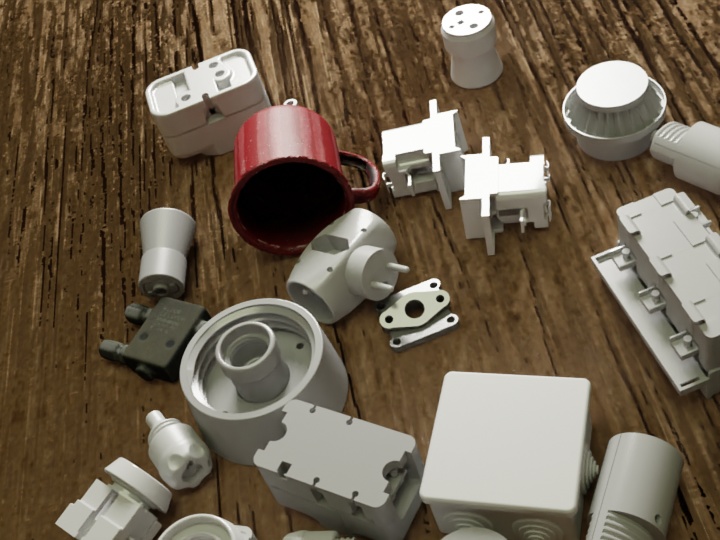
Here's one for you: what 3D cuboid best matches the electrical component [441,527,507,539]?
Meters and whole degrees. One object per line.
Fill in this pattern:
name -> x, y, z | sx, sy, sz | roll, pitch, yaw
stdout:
electrical component -> 0.020, 0.178, 0.579 | 0.138, 0.073, 0.052 | -21, 46, -1

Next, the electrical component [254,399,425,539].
electrical component -> -0.009, 0.124, 0.649 | 0.089, 0.055, 0.050 | 14, 55, 28

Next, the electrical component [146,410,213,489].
electrical component -> -0.124, 0.115, 0.710 | 0.035, 0.035, 0.061 | -35, 46, -14

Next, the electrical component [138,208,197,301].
electrical component -> -0.150, -0.009, 0.826 | 0.044, 0.044, 0.065 | -9, 52, 10

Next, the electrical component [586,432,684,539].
electrical component -> 0.149, 0.136, 0.596 | 0.043, 0.043, 0.081 | 9, 53, 24

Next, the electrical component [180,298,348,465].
electrical component -> -0.067, 0.068, 0.715 | 0.108, 0.060, 0.108 | -9, 47, 10

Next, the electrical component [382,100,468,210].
electrical component -> 0.050, -0.087, 0.828 | 0.064, 0.042, 0.081 | -10, 47, 12

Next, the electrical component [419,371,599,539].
electrical component -> 0.089, 0.111, 0.634 | 0.100, 0.048, 0.099 | 1, 50, 19

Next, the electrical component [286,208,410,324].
electrical component -> 0.000, 0.000, 0.760 | 0.079, 0.043, 0.077 | 14, 54, 43

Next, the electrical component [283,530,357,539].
electrical component -> -0.014, 0.169, 0.626 | 0.061, 0.035, 0.035 | -4, 49, 11

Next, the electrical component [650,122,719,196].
electrical component -> 0.242, -0.081, 0.759 | 0.081, 0.043, 0.043 | 31, 64, 36

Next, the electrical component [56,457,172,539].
electrical component -> -0.151, 0.153, 0.678 | 0.066, 0.048, 0.055 | 22, 67, 33

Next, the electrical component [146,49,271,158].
electrical component -> -0.126, -0.138, 0.919 | 0.095, 0.059, 0.053 | -22, 46, -2

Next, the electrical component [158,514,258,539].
electrical component -> -0.088, 0.178, 0.626 | 0.058, 0.057, 0.078 | 1, 50, 19

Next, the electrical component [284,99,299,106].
electrical component -> -0.048, -0.111, 0.867 | 0.035, 0.061, 0.035 | -9, 47, 10

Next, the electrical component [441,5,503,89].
electrical component -> 0.093, -0.185, 0.892 | 0.045, 0.055, 0.045 | -9, 47, 10

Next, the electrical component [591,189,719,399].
electrical component -> 0.207, 0.010, 0.675 | 0.079, 0.063, 0.121 | -22, 47, -2

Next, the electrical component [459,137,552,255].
electrical component -> 0.106, -0.055, 0.782 | 0.064, 0.042, 0.081 | -3, 49, 10
